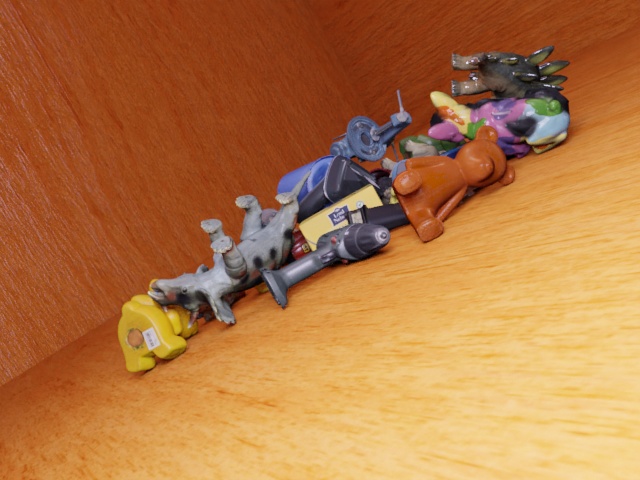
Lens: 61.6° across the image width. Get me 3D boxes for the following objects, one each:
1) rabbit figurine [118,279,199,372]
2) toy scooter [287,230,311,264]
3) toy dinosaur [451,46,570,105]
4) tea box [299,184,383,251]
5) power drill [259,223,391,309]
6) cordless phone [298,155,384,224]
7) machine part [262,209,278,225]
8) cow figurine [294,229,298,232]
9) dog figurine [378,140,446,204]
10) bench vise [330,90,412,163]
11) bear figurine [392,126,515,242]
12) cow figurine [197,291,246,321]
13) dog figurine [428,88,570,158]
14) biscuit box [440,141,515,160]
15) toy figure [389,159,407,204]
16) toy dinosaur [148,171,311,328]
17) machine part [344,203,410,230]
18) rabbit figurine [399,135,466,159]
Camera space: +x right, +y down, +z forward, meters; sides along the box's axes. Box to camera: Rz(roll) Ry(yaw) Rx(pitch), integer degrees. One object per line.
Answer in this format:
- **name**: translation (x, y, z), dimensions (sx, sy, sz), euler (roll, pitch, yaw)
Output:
- **rabbit figurine**: translation (-0.317, 0.167, 1.066), dimensions (0.122, 0.162, 0.173), euler (-40, -14, 21)
- **toy scooter**: translation (-0.002, -0.004, 1.208), dimensions (0.135, 0.075, 0.184), euler (-25, 5, 20)
- **toy dinosaur**: translation (0.392, -0.302, 1.080), dimensions (0.199, 0.105, 0.471), euler (2, 2, 31)
- **tea box**: translation (0.054, -0.032, 1.090), dimensions (0.170, 0.098, 0.068), euler (-30, 7, 8)
- **power drill**: translation (0.000, 0.034, 0.936), dimensions (0.207, 0.086, 0.232), euler (-35, 8, -12)
- **cordless phone**: translation (0.033, -0.086, 1.180), dimensions (0.184, 0.089, 0.146), euler (-42, -35, 19)
- **machine part**: translation (-0.115, -0.034, 1.275), dimensions (0.079, 0.079, 0.243), euler (-30, 10, -5)
- **cow figurine**: translation (-0.086, 0.023, 1.368), dimensions (0.167, 0.068, 0.098), euler (-27, 3, 10)
- **dog figurine**: translation (0.221, -0.142, 1.238), dimensions (0.172, 0.121, 0.191), euler (-36, 17, 20)
- **bench vise**: translation (0.148, -0.258, 1.336), dimensions (0.223, 0.129, 0.241), euler (-9, -12, -36)
- **bear figurine**: translation (0.218, -0.095, 0.852), dimensions (0.196, 0.120, 0.132), euler (-23, 12, 7)
- **cow figurine**: translation (-0.241, 0.120, 1.236), dimensions (0.127, 0.085, 0.195), euler (-25, 9, -14)
- **dog figurine**: translation (0.306, -0.218, 0.972), dimensions (0.219, 0.108, 0.191), euler (5, -4, -15)
- **biscuit box**: translation (0.330, -0.179, 1.153), dimensions (0.203, 0.062, 0.059), euler (-22, 11, 44)
- **toy figure**: translation (0.183, -0.115, 1.064), dimensions (0.180, 0.082, 0.089), euler (49, -122, -73)
- **toy dinosaur**: translation (-0.129, 0.024, 1.053), dimensions (0.131, 0.191, 0.405), euler (26, 44, 36)
- **machine part**: translation (0.117, -0.038, 1.022), dimensions (0.139, 0.084, 0.039), euler (-18, -12, 19)
- **rabbit figurine**: translation (0.306, -0.230, 1.384), dimensions (0.170, 0.121, 0.159), euler (-15, 1, -5)
